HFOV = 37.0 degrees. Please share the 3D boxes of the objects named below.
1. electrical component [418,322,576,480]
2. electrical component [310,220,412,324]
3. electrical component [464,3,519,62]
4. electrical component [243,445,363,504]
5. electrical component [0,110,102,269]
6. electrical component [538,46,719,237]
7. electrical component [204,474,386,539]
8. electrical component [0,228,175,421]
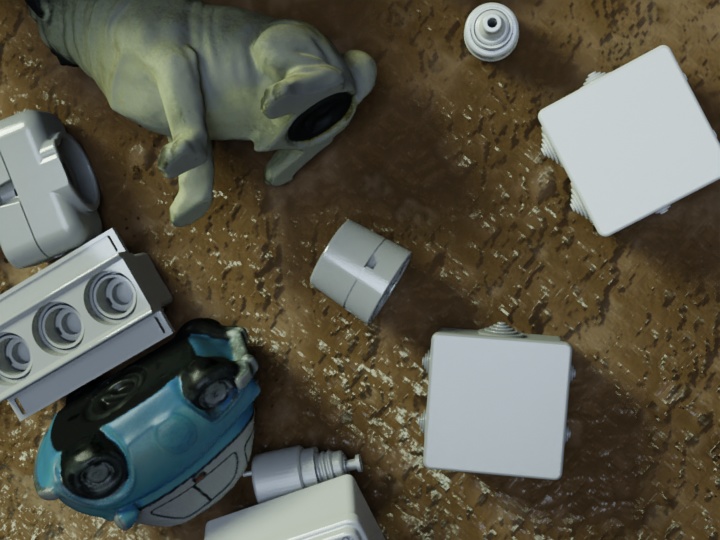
[{"bbox_3d":[0.089,0.084,0.701,0.100,0.048,0.099,4,96,6],"label":"electrical component"},{"bbox_3d":[0.000,0.000,0.701,0.047,0.055,0.055,32,98,6],"label":"electrical component"},{"bbox_3d":[0.082,-0.150,0.673,0.035,0.061,0.035,1,95,6],"label":"electrical component"},{"bbox_3d":[-0.037,0.137,0.724,0.078,0.040,0.040,-13,94,7],"label":"electrical component"},{"bbox_3d":[-0.214,-0.056,0.719,0.059,0.054,0.095,-21,93,8],"label":"electrical component"},{"bbox_3d":[0.169,-0.080,0.677,0.100,0.048,0.099,-28,92,8],"label":"electrical component"},{"bbox_3d":[-0.034,0.203,0.704,0.109,0.056,0.108,-20,118,8],"label":"electrical component"},{"bbox_3d":[-0.191,0.035,0.720,0.121,0.063,0.078,-30,91,8],"label":"electrical component"}]
